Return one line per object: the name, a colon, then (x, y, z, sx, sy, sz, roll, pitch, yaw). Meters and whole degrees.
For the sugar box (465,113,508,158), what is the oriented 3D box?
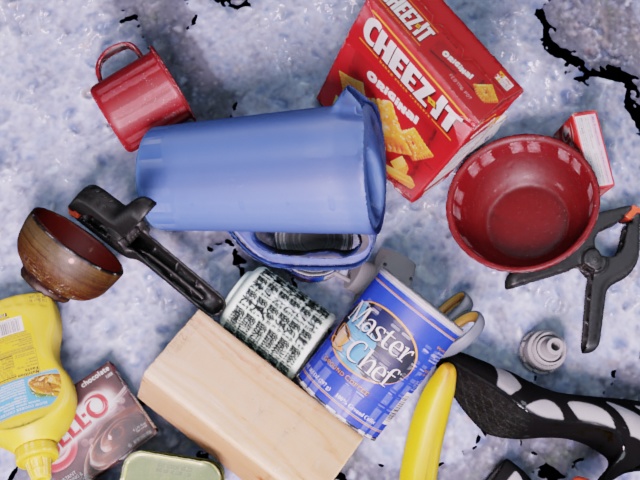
sugar box: (0.128, -0.179, 1.164, 0.048, 0.093, 0.176, -35, 83, -12)

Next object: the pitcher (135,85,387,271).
pitcher: (-0.055, -0.057, 1.079, 0.243, 0.145, 0.149, -2, 68, 14)

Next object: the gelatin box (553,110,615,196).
gelatin box: (0.287, -0.089, 1.167, 0.030, 0.073, 0.089, -11, 79, -6)

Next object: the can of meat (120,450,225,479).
can of meat: (-0.147, 0.241, 1.059, 0.102, 0.084, 0.057, 9, 77, -2)

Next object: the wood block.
wood block: (-0.072, 0.177, 1.067, 0.206, 0.091, 0.090, 38, 63, 4)

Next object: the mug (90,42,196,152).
mug: (-0.197, -0.157, 1.138, 0.081, 0.093, 0.117, -31, 85, -5)

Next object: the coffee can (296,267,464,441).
coffee can: (0.059, 0.112, 1.058, 0.103, 0.103, 0.140, 38, 92, 4)

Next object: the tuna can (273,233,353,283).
tuna can: (-0.008, 0.001, 1.146, 0.086, 0.034, 0.086, 1, 78, -4)

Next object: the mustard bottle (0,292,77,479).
mustard bottle: (-0.290, 0.149, 1.050, 0.096, 0.058, 0.192, -18, 59, -6)

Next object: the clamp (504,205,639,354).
clamp: (0.283, 0.024, 1.161, 0.120, 0.039, 0.171, 33, 74, -2)

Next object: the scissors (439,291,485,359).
scissors: (0.099, 0.132, 1.103, 0.016, 0.096, 0.201, 46, 75, -19)

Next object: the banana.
banana: (0.110, 0.226, 1.091, 0.037, 0.070, 0.198, 16, 71, -21)

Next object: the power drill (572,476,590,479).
power drill: (0.297, 0.315, 1.050, 0.187, 0.057, 0.184, 43, 84, -24)

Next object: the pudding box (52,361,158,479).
pudding box: (-0.235, 0.192, 1.085, 0.113, 0.039, 0.090, -34, 81, -11)

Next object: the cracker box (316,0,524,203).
cracker box: (0.092, -0.148, 1.091, 0.072, 0.214, 0.164, -38, 83, -22)

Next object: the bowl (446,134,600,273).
bowl: (0.219, -0.031, 1.142, 0.162, 0.055, 0.162, -8, 64, 16)

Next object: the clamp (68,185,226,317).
clamp: (-0.186, 0.000, 1.083, 0.036, 0.210, 0.164, -47, 128, -19)
